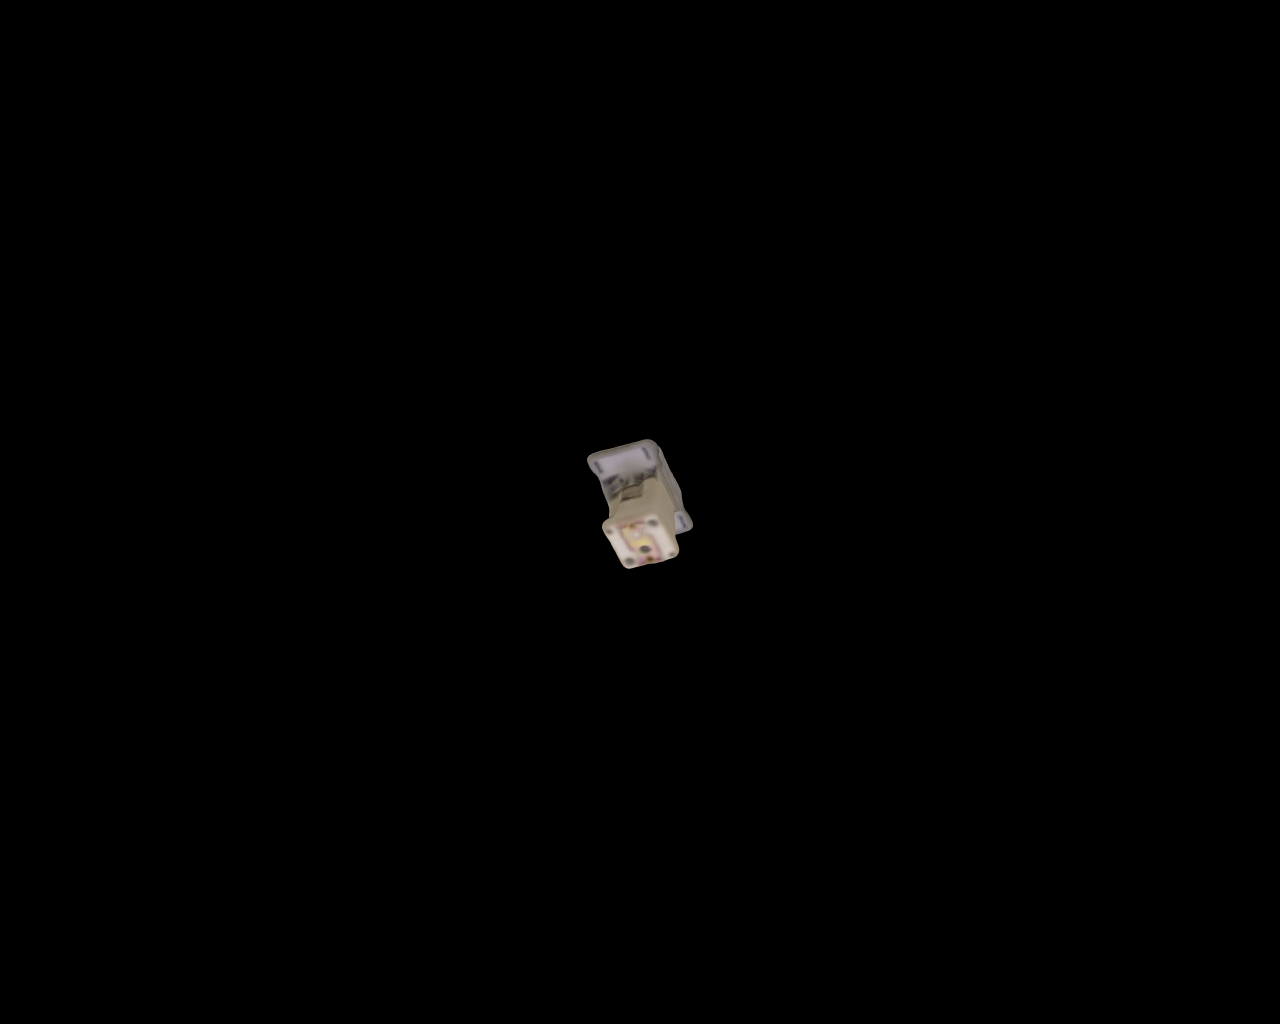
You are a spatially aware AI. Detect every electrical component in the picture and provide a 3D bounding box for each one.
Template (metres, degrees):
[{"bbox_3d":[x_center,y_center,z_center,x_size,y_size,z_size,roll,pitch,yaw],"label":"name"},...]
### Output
[{"bbox_3d":[0.001,-0.003,0.650,0.042,0.064,0.081,-15,-46,15],"label":"electrical component"}]
